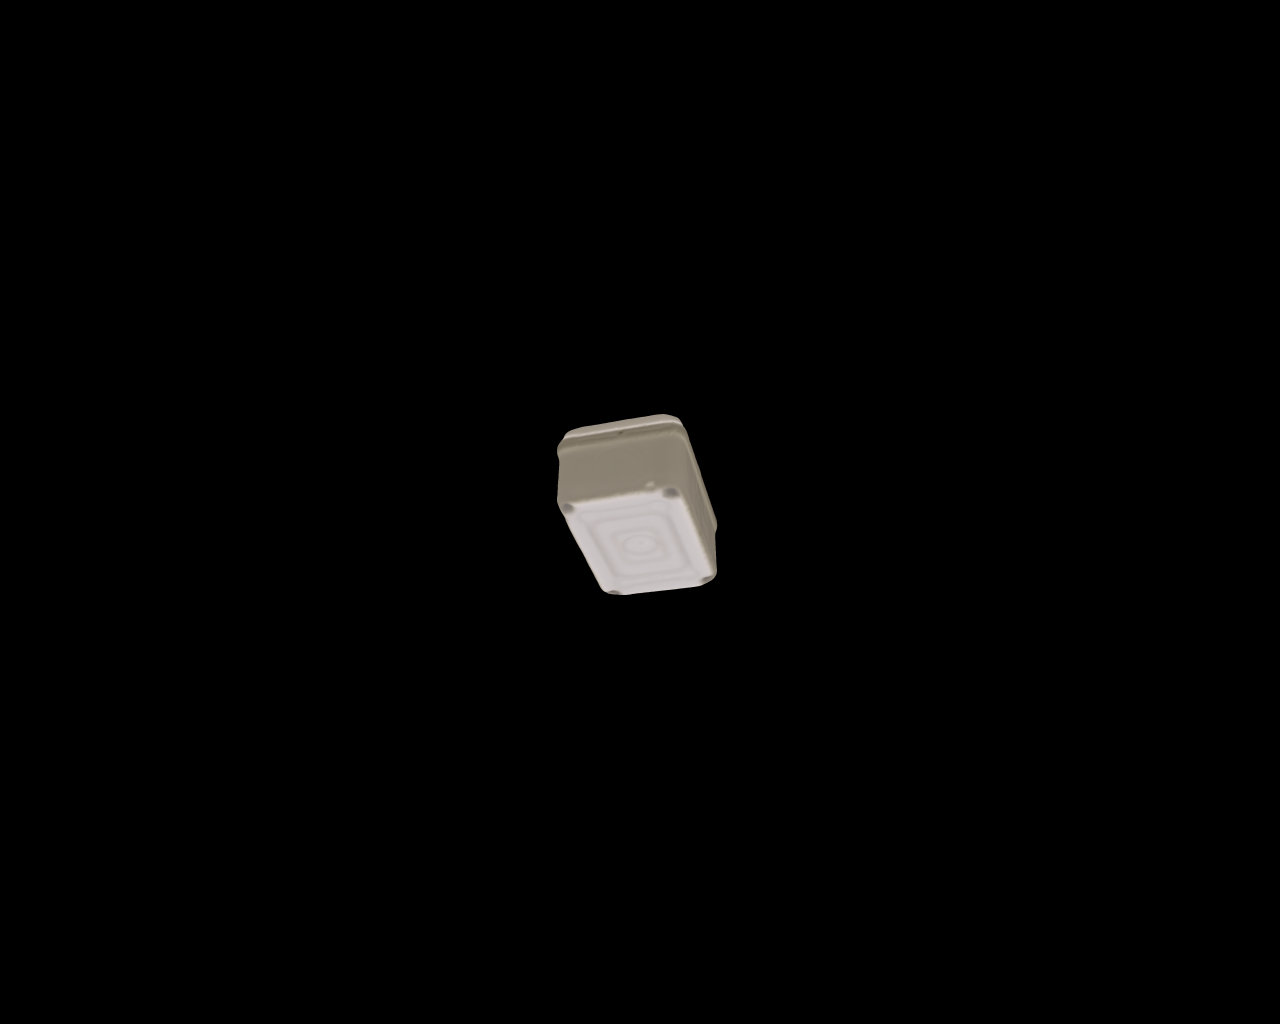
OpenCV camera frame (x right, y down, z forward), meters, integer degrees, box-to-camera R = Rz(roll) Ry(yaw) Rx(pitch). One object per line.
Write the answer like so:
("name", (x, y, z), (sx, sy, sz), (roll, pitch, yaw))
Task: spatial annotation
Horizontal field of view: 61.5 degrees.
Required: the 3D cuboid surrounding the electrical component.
("electrical component", (0.001, -0.003, 0.650), (0.078, 0.057, 0.113), (-8, -35, 11))
